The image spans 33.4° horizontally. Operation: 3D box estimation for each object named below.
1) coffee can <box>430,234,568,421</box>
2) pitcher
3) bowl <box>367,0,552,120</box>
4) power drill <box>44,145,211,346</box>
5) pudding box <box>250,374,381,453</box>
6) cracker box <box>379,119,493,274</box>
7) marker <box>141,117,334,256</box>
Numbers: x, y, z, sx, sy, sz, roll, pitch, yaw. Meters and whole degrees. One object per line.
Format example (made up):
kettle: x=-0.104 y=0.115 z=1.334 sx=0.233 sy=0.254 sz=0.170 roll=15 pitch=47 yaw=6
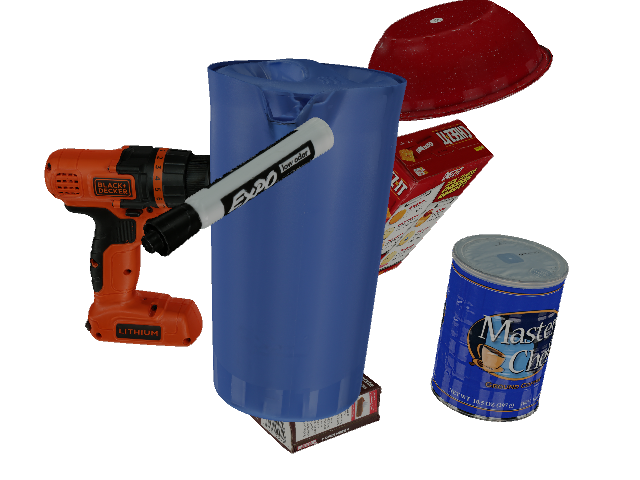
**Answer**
coffee can: x=0.161 y=0.078 z=0.971 sx=0.103 sy=0.140 sz=0.103 roll=6 pitch=23 yaw=-3
pitcher: x=-0.014 y=-0.006 z=0.755 sx=0.148 sy=0.243 sz=0.145 roll=-8 pitch=21 yaw=-36
bowl: x=0.102 y=-0.154 z=0.866 sx=0.162 sy=0.055 sz=0.162 roll=-15 pitch=24 yaw=7
power drill: x=-0.149 y=0.004 z=0.966 sx=0.184 sy=0.188 sz=0.057 roll=4 pitch=27 yaw=8
pudding box: x=-0.017 y=0.125 z=0.896 sx=0.089 sy=0.039 sz=0.114 roll=-16 pitch=31 yaw=-29
cracker box: x=0.080 y=-0.036 z=1.244 sx=0.163 sy=0.072 sz=0.214 roll=-22 pitch=-25 yaw=-49
marker: x=-0.040 y=-0.027 z=0.532 sx=0.120 sy=0.020 sz=0.020 roll=-36 pitch=21 yaw=-32
